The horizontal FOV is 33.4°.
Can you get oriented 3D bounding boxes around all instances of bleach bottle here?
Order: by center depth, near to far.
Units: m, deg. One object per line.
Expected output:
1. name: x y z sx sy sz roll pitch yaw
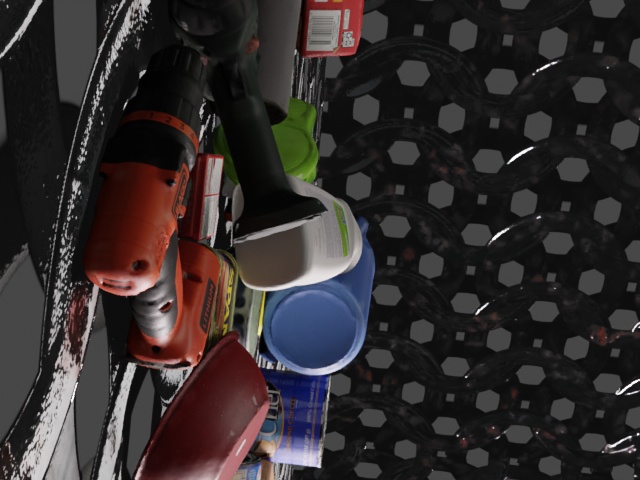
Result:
1. bleach bottle: -0.007 0.001 1.011 0.250 0.068 0.102 16 65 -72

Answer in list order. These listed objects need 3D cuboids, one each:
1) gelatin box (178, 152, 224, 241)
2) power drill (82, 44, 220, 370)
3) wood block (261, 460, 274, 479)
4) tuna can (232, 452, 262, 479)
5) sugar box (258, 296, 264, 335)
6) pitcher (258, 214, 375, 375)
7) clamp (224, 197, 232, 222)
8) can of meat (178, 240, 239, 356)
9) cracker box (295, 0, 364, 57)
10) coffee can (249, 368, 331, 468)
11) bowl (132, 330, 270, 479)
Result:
1. gelatin box: -0.106 -0.039 0.912 0.089 0.030 0.073 -49 146 -85
2. power drill: -0.105 -0.012 0.717 0.188 0.057 0.184 87 12 -55
3. wood block: -0.106 0.340 1.121 0.090 0.091 0.206 91 6 -59
4. tuna can: -0.100 0.228 1.047 0.086 0.086 0.034 33 61 -87
5. sugar box: -0.085 0.023 1.363 0.093 0.048 0.176 92 5 -55
6. pitcher: -0.009 0.069 1.204 0.243 0.145 0.149 -81 166 -75
7. clamp: -0.080 -0.090 1.258 0.171 0.039 0.120 -81 178 -53
8. can of meat: -0.105 0.053 0.875 0.084 0.057 0.102 57 39 -82
9. cracker box: -0.012 -0.316 1.179 0.214 0.072 0.164 -119 -150 -56
10. coffee can: -0.063 0.191 1.169 0.103 0.140 0.103 7 89 -87
11. bowl: -0.086 0.155 0.858 0.162 0.055 0.162 -58 170 -17
